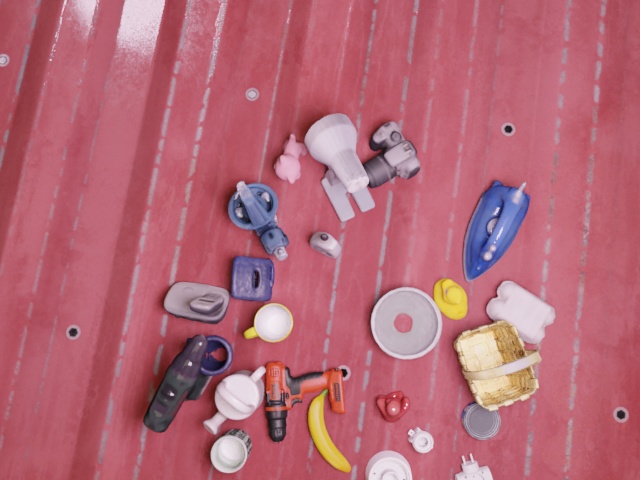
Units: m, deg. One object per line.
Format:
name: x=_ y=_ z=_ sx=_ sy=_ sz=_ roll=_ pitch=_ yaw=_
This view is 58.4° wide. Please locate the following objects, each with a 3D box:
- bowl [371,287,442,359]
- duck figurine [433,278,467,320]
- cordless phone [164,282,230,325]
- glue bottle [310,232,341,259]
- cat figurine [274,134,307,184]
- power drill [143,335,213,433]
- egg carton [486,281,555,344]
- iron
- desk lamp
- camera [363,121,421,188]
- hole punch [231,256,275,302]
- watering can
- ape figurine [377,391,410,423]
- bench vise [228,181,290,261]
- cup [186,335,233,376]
bowl: x=0.201 y=0.198 z=1.360 sx=0.167 sy=0.075 sz=0.167 roll=0 pitch=81 yaw=1
duck figurine: x=0.316 y=0.139 z=1.362 sx=0.077 sy=0.086 sz=0.104 roll=-25 pitch=82 yaw=-3
cordless phone: x=-0.292 y=0.142 z=1.316 sx=0.147 sy=0.185 sz=0.094 roll=7 pitch=81 yaw=2
glue bottle: x=0.012 y=0.005 z=1.341 sx=0.078 sy=0.173 sz=0.037 roll=28 pitch=83 yaw=5
cat figurine: x=-0.075 y=-0.196 z=1.400 sx=0.067 sy=0.118 sz=0.128 roll=10 pitch=82 yaw=2
power drill: x=-0.302 y=0.311 z=1.279 sx=0.075 sy=0.208 sz=0.230 roll=28 pitch=83 yaw=5
egg carton: x=0.477 y=0.173 z=1.364 sx=0.150 sy=0.069 sz=0.107 roll=32 pitch=83 yaw=5
iron: x=0.418 y=-0.021 z=1.358 sx=0.118 sy=0.141 sz=0.258 roll=25 pitch=82 yaw=4
desk lamp: x=0.056 y=-0.169 z=1.346 sx=0.118 sy=0.213 sz=0.203 roll=-27 pitch=82 yaw=-3
camera: x=0.160 y=-0.201 z=1.407 sx=0.137 sy=0.101 sz=0.143 roll=-32 pitch=82 yaw=-4
hole punch: x=-0.160 y=0.092 z=1.370 sx=0.101 sy=0.091 sz=0.109 roll=2 pitch=81 yaw=1
watering can: x=-0.186 y=0.356 z=1.278 sx=0.101 sy=0.194 sz=0.173 roll=19 pitch=82 yaw=4
ape figurine: x=0.169 y=0.386 z=1.323 sx=0.077 sy=0.092 sz=0.076 roll=21 pitch=82 yaw=4
bench vise: x=-0.130 y=-0.059 z=1.328 sx=0.207 sy=0.220 sz=0.121 roll=41 pitch=84 yaw=6
cup: x=-0.254 y=0.263 z=1.343 sx=0.117 sy=0.095 sz=0.092 roll=28 pitch=83 yaw=5
